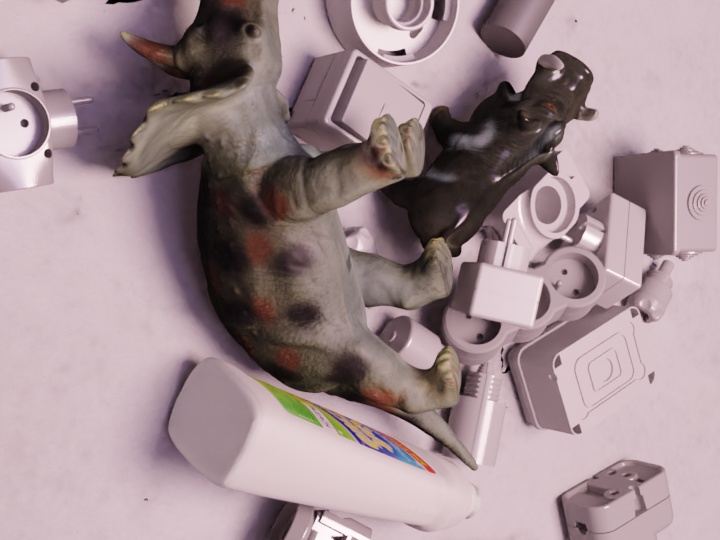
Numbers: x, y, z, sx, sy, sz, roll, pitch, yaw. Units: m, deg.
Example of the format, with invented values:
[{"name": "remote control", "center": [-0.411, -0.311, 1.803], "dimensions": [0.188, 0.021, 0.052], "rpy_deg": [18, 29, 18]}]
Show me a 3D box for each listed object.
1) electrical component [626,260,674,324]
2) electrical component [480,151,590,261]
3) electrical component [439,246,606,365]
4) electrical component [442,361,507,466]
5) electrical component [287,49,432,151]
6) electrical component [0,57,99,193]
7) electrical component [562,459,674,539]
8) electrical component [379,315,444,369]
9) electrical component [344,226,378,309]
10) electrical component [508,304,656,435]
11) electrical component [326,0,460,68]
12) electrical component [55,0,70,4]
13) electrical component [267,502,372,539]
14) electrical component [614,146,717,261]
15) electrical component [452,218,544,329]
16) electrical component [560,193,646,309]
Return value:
[{"name": "electrical component", "center": [0.271, 0.017, 0.987], "dimensions": [0.035, 0.035, 0.061], "rpy_deg": [46, 64, -27]}, {"name": "electrical component", "center": [0.141, -0.053, 0.882], "dimensions": [0.089, 0.056, 0.050], "rpy_deg": [-45, 115, -25]}, {"name": "electrical component", "center": [0.128, 0.034, 0.871], "dimensions": [0.138, 0.073, 0.052], "rpy_deg": [-24, 72, -10]}, {"name": "electrical component", "center": [0.095, 0.113, 0.864], "dimensions": [0.043, 0.043, 0.081], "rpy_deg": [16, 82, -34]}, {"name": "electrical component", "center": [0.007, -0.109, 0.785], "dimensions": [0.096, 0.061, 0.061], "rpy_deg": [30, 75, -31]}, {"name": "electrical component", "center": [-0.198, -0.090, 0.655], "dimensions": [0.079, 0.044, 0.077], "rpy_deg": [-14, 100, -33]}, {"name": "electrical component", "center": [0.230, 0.216, 0.955], "dimensions": [0.095, 0.054, 0.059], "rpy_deg": [-20, 103, -32]}, {"name": "electrical component", "center": [0.048, 0.067, 0.832], "dimensions": [0.078, 0.040, 0.040], "rpy_deg": [35, 73, -30]}, {"name": "electrical component", "center": [0.000, 0.000, 0.801], "dimensions": [0.035, 0.035, 0.061], "rpy_deg": [-33, 112, -29]}, {"name": "electrical component", "center": [0.189, 0.082, 0.919], "dimensions": [0.113, 0.057, 0.078], "rpy_deg": [-27, 107, -31]}, {"name": "electrical component", "center": [0.024, -0.201, 0.806], "dimensions": [0.099, 0.064, 0.099], "rpy_deg": [-6, 105, -24]}, {"name": "electrical component", "center": [-0.192, -0.209, 0.648], "dimensions": [0.057, 0.058, 0.078], "rpy_deg": [20, 81, -36]}, {"name": "electrical component", "center": [-0.032, 0.196, 0.766], "dimensions": [0.057, 0.078, 0.058], "rpy_deg": [30, 68, -11]}, {"name": "electrical component", "center": [0.268, -0.058, 0.944], "dimensions": [0.048, 0.100, 0.099], "rpy_deg": [-1, 93, -22]}, {"name": "electrical component", "center": [0.103, -0.001, 0.785], "dimensions": [0.047, 0.083, 0.075], "rpy_deg": [13, 90, -4]}, {"name": "electrical component", "center": [0.196, -0.024, 0.912], "dimensions": [0.076, 0.047, 0.083], "rpy_deg": [25, 55, -16]}]
